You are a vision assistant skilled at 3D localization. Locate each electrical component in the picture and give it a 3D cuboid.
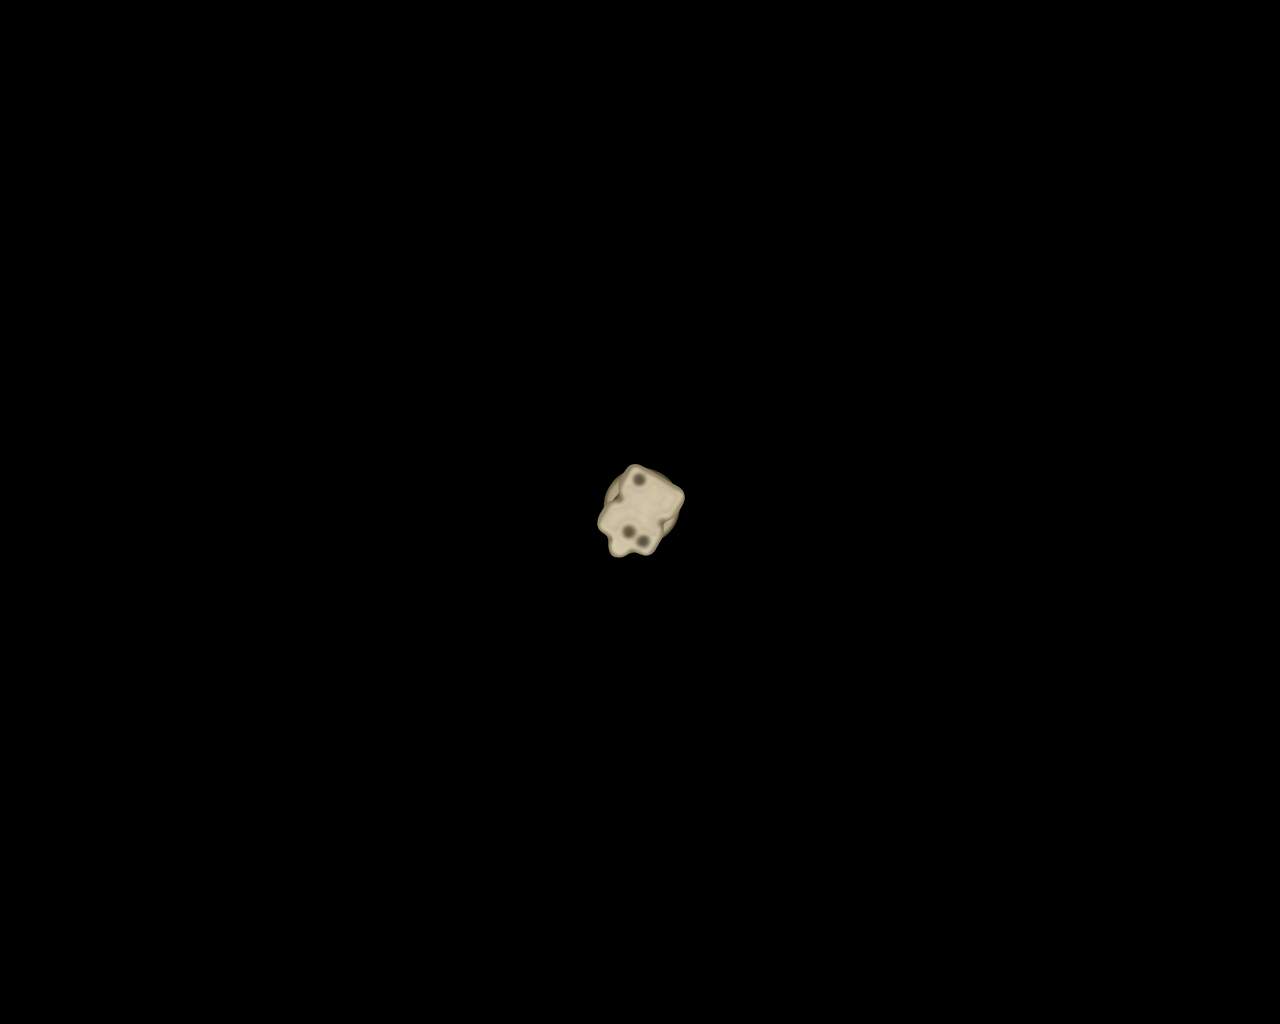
[{"bbox_3d":[0.001,-0.003,0.650,0.048,0.066,0.055,32,4,-2],"label":"electrical component"}]
